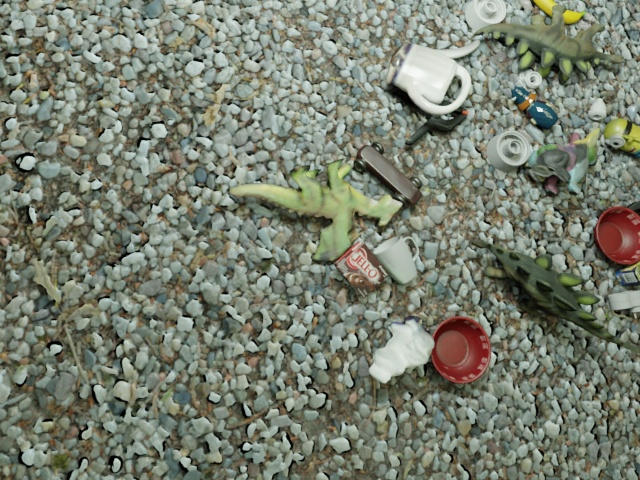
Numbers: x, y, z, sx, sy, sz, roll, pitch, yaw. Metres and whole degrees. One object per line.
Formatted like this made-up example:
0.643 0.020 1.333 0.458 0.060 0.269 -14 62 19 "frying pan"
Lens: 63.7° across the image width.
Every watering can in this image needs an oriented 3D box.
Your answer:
0.309 -0.471 1.397 0.224 0.355 0.102 25 -33 2 "watering can"

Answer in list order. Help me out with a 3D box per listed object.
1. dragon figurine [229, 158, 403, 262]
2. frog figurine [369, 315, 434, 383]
0.004 -0.064 1.267 0.411 0.242 0.122 -15 1 -12 "dragon figurine"
0.193 0.273 1.214 0.136 0.163 0.121 -9 -47 44 "frog figurine"
